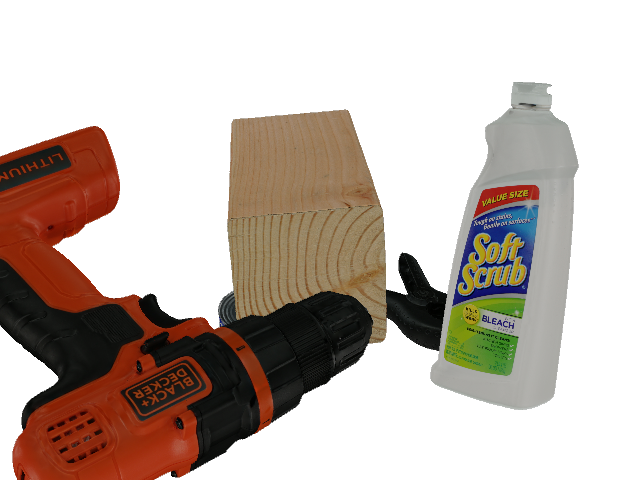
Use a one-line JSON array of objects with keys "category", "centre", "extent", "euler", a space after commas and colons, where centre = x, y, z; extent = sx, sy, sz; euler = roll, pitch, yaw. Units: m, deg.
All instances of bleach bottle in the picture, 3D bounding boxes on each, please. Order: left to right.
[{"category": "bleach bottle", "centre": [0.149, 0.001, 0.847], "extent": [0.103, 0.251, 0.067], "euler": [13, 15, 40]}]

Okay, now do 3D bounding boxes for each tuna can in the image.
[{"category": "tuna can", "centre": [-0.071, 0.089, 1.192], "extent": [0.086, 0.034, 0.086], "euler": [1, 36, -1]}]

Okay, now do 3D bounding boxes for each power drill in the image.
[{"category": "power drill", "centre": [-0.091, 0.026, 0.521], "extent": [0.184, 0.057, 0.188], "euler": [-24, 56, -31]}]

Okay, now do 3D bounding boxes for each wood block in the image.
[{"category": "wood block", "centre": [-0.013, -0.015, 0.713], "extent": [0.091, 0.090, 0.206], "euler": [-4, 23, -2]}]

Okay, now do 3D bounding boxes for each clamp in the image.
[{"category": "clamp", "centre": [0.100, 0.061, 1.047], "extent": [0.172, 0.039, 0.120], "euler": [28, 41, 32]}]
